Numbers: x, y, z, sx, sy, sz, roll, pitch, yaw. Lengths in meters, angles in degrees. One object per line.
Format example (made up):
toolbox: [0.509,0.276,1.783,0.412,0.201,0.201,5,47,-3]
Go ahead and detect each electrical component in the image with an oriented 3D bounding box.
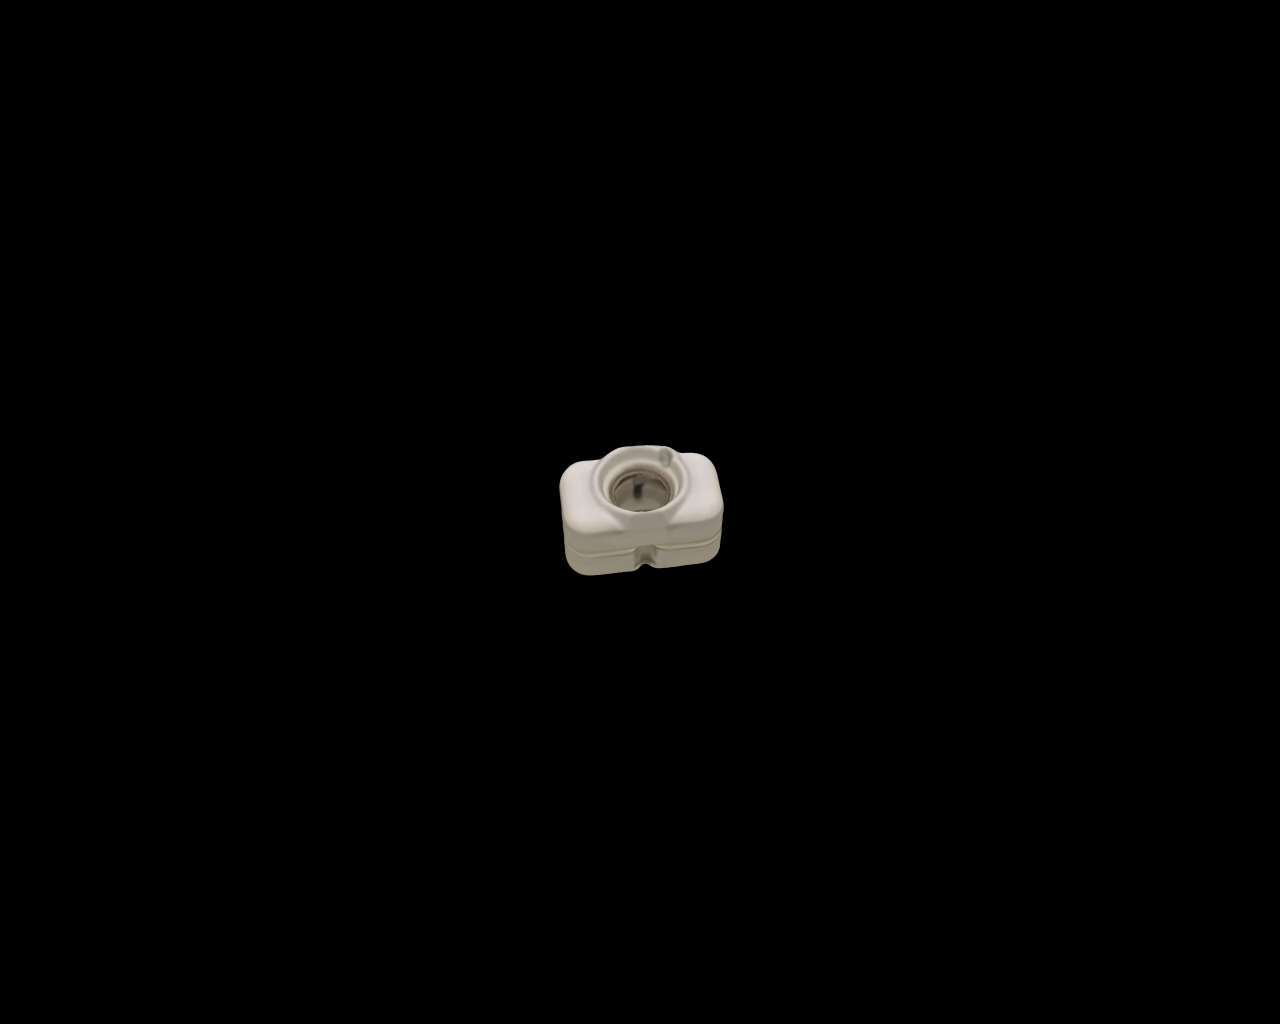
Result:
electrical component: [0.001,-0.003,0.650,0.095,0.054,0.059,-5,-37,-4]
